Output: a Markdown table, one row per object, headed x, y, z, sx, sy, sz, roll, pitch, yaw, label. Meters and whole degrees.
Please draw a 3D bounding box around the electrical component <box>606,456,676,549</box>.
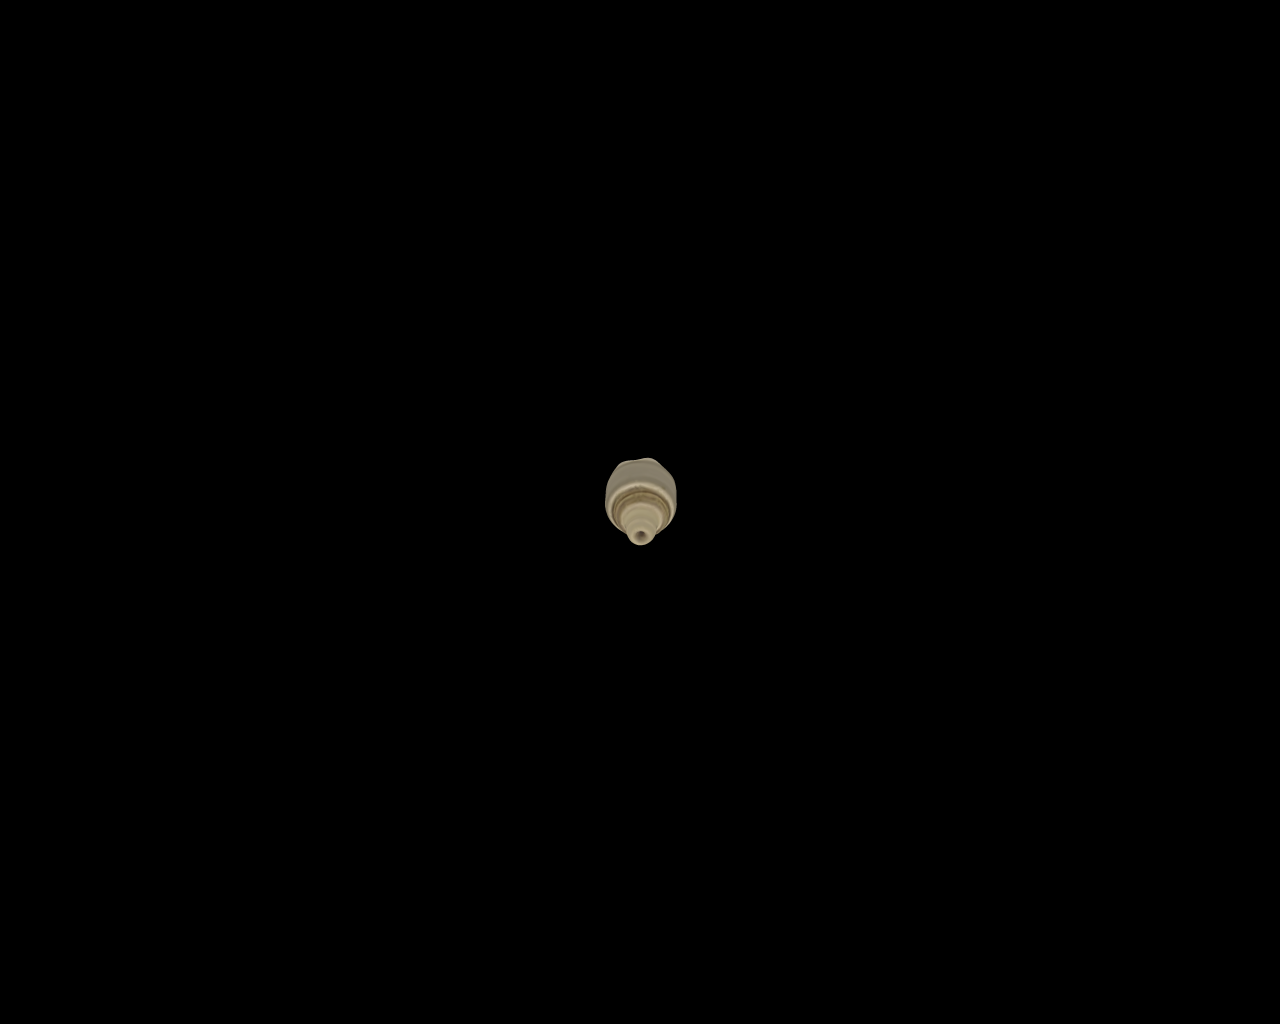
| x | y | z | sx | sy | sz | roll | pitch | yaw | label |
| --- | --- | --- | --- | --- | --- | --- | --- | --- | --- |
| 0.001 | -0.003 | 0.650 | 0.043 | 0.043 | 0.062 | 0 | 35 | 0 | electrical component |
